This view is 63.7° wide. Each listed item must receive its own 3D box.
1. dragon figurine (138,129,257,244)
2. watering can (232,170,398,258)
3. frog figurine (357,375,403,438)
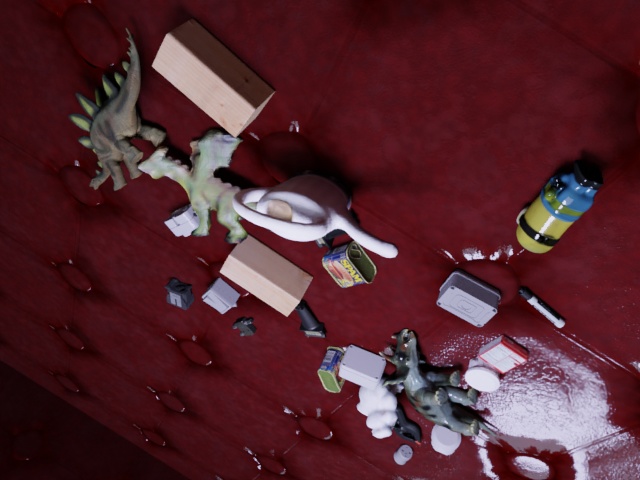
[{"bbox_3d":[-0.216,-0.129,1.165,0.410,0.237,0.125,7,-147,13],"label":"dragon figurine"},{"bbox_3d":[0.003,-0.051,1.017,0.349,0.102,0.228,16,-153,15],"label":"watering can"},{"bbox_3d":[0.157,0.460,1.420,0.121,0.136,0.163,50,-137,-17],"label":"frog figurine"}]
